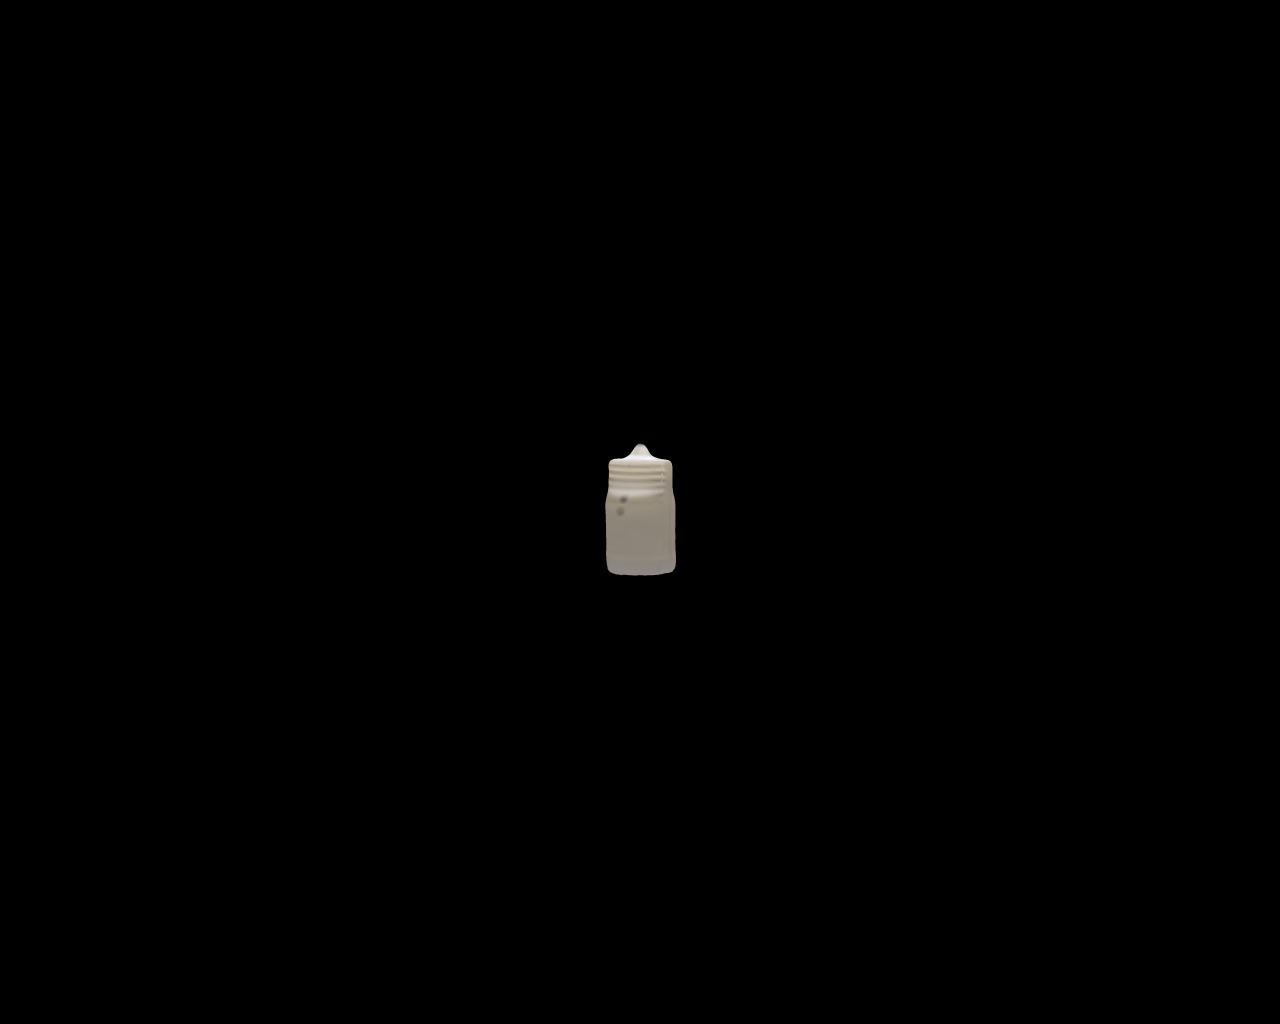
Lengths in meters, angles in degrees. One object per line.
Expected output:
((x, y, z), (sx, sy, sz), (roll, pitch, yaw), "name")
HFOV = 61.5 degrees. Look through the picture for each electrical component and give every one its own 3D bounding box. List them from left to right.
((0.001, -0.003, 0.650), (0.043, 0.081, 0.043), (0, 5, 0), "electrical component")
